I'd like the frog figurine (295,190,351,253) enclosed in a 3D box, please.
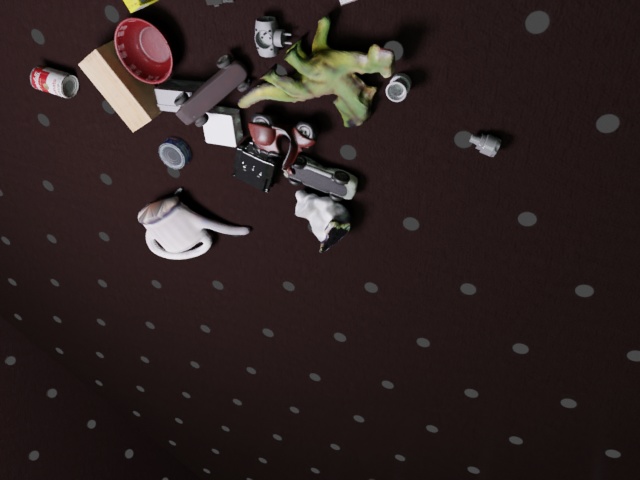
[{"bbox_3d":[0.004,-0.069,1.364,0.162,0.123,0.134,55,163,29],"label":"frog figurine"}]

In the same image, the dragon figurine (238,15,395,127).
[{"bbox_3d":[0.005,-0.331,1.144,0.240,0.125,0.405,40,144,-20],"label":"dragon figurine"}]

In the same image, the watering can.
[{"bbox_3d":[-0.399,-0.044,1.556,0.345,0.106,0.220,-18,127,23],"label":"watering can"}]
